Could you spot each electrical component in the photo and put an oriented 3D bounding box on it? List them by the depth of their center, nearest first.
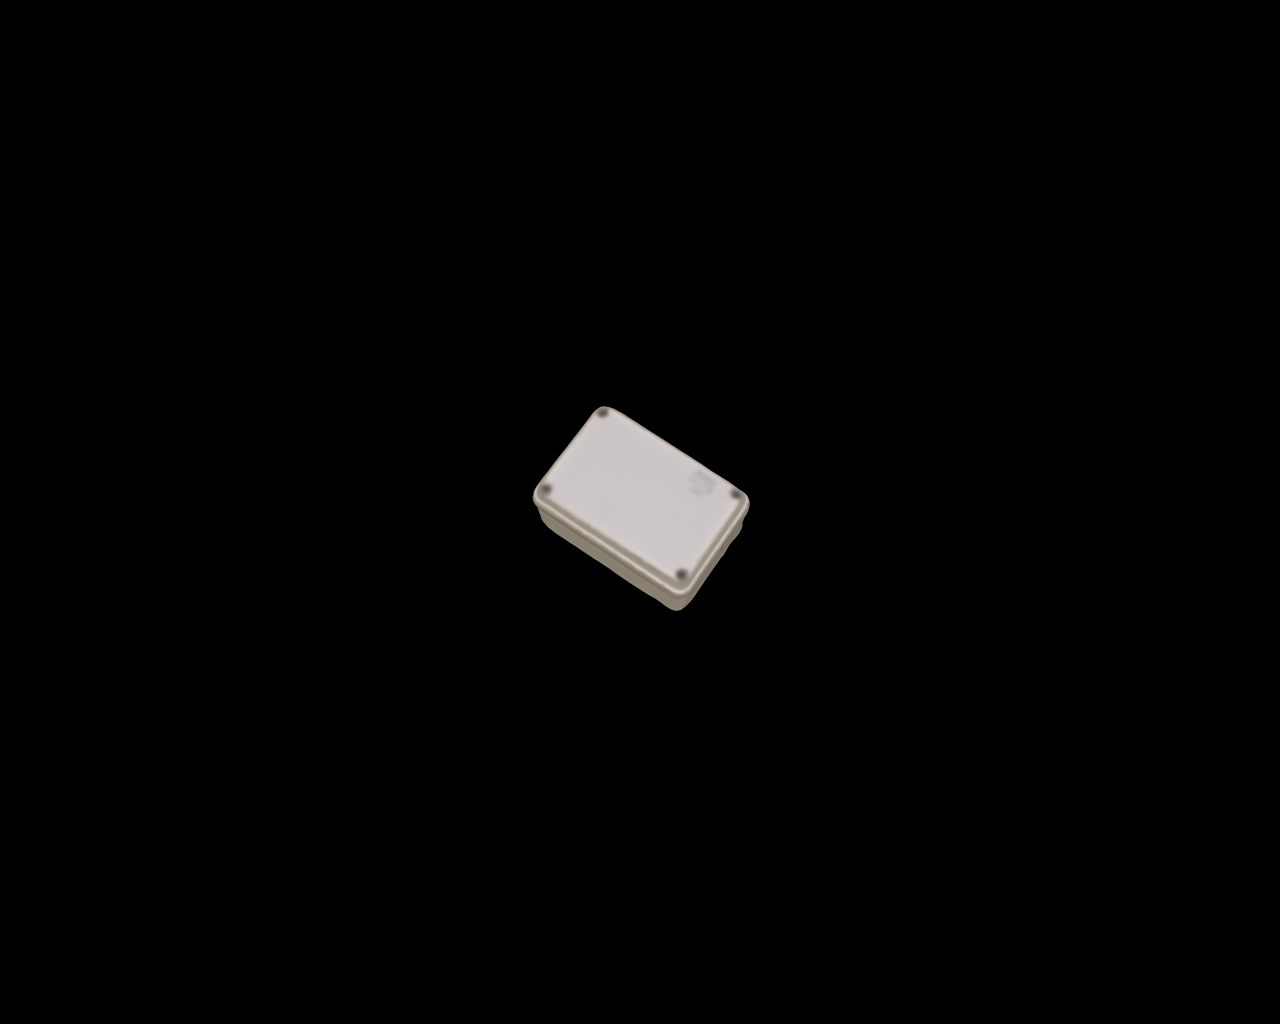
[{"bbox_3d":[0.001,-0.003,0.650,0.113,0.078,0.057,33,-16,11],"label":"electrical component"}]
